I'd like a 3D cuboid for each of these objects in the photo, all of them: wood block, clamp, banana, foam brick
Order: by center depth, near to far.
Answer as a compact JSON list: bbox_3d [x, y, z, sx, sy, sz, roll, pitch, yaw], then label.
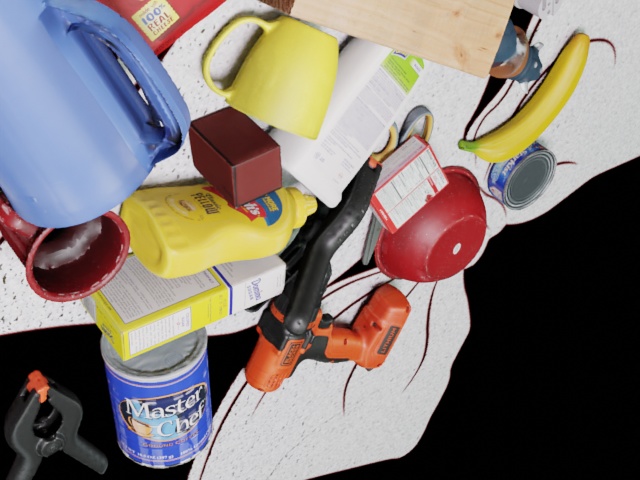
[{"bbox_3d":[0.056,-0.214,0.910,0.205,0.091,0.090,11,105,-32],"label":"wood block"},{"bbox_3d":[-0.077,-0.076,0.971,0.051,0.078,0.053,-27,140,-24],"label":"foam brick"},{"bbox_3d":[-0.282,0.205,1.068,0.120,0.039,0.171,-32,137,-26],"label":"clamp"},{"bbox_3d":[-0.007,0.001,1.098,0.036,0.165,0.210,36,75,-21],"label":"clamp"},{"bbox_3d":[0.248,-0.153,1.236,0.198,0.037,0.069,-44,144,-2],"label":"banana"}]

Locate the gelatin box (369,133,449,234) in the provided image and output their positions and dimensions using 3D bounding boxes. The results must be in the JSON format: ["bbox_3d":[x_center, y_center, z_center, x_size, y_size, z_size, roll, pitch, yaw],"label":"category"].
[{"bbox_3d":[0.090,-0.061,1.150,0.089,0.030,0.073,-42,140,-4],"label":"gelatin box"}]

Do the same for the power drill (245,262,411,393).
[{"bbox_3d":[0.015,0.091,1.227,0.187,0.057,0.185,2,126,-41],"label":"power drill"}]

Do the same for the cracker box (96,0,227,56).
[{"bbox_3d":[-0.130,-0.252,0.767,0.164,0.072,0.213,-39,141,-9],"label":"cracker box"}]

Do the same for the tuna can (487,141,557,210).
[{"bbox_3d":[0.246,-0.081,1.303,0.086,0.034,0.086,-25,137,-25],"label":"tuna can"}]

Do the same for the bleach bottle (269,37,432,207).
[{"bbox_3d":[0.056,-0.156,1.036,0.251,0.068,0.102,-50,143,1],"label":"bleach bottle"}]

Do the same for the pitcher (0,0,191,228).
[{"bbox_3d":[-0.208,-0.132,0.752,0.149,0.145,0.242,-35,138,-8],"label":"pitcher"}]

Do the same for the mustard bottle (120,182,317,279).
[{"bbox_3d":[-0.083,-0.019,1.000,0.191,0.096,0.058,-12,132,-36],"label":"mustard bottle"}]

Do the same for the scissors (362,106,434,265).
[{"bbox_3d":[0.061,-0.058,1.167,0.096,0.016,0.202,5,120,-43],"label":"scissors"}]

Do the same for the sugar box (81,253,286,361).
[{"bbox_3d":[-0.130,0.042,1.016,0.175,0.093,0.048,-20,137,-29],"label":"sugar box"}]

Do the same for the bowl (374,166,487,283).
[{"bbox_3d":[0.143,-0.005,1.259,0.161,0.055,0.162,-25,138,-25],"label":"bowl"}]

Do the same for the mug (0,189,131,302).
[{"bbox_3d":[-0.226,-0.012,0.887,0.093,0.082,0.117,-53,142,10],"label":"mug"}]

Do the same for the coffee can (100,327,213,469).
[{"bbox_3d":[-0.161,0.146,1.073,0.102,0.103,0.140,-24,138,-26],"label":"coffee can"}]
